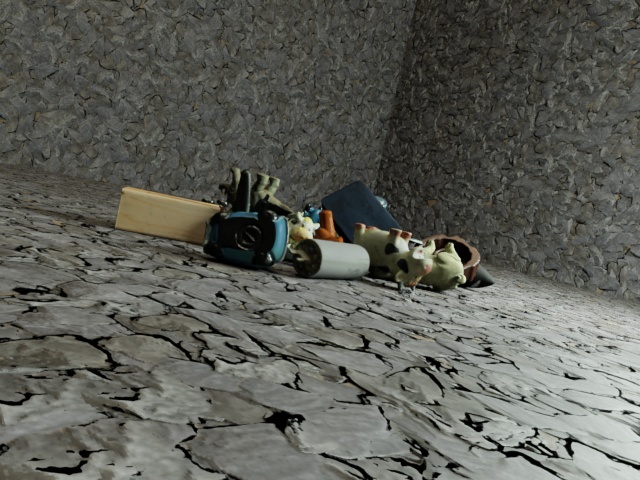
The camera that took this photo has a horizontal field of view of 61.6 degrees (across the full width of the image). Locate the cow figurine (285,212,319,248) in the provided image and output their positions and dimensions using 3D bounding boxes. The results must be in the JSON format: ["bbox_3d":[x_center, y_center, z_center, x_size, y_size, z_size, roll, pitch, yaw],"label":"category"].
[{"bbox_3d":[-0.051,-0.024,1.230,0.068,0.098,0.167,35,-19,-21],"label":"cow figurine"}]

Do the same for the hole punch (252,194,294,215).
[{"bbox_3d":[-0.140,-0.047,1.483,0.116,0.142,0.092,26,3,-11],"label":"hole punch"}]

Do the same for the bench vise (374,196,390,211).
[{"bbox_3d":[0.123,0.001,1.510,0.129,0.223,0.241,28,34,-11],"label":"bench vise"}]

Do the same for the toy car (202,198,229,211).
[{"bbox_3d":[-0.324,-0.078,1.591,0.053,0.089,0.202,17,6,5],"label":"toy car"}]

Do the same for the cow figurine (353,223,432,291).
[{"bbox_3d":[0.157,0.038,1.187,0.195,0.127,0.085,13,4,38],"label":"cow figurine"}]

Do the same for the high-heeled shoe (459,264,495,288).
[{"bbox_3d":[0.345,0.086,1.489,0.249,0.086,0.145,14,11,42],"label":"high-heeled shoe"}]

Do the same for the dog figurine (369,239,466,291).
[{"bbox_3d":[0.226,0.072,1.273,0.190,0.121,0.172,-7,10,-31],"label":"dog figurine"}]

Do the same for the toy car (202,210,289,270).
[{"bbox_3d":[-0.137,0.006,1.025,0.162,0.109,0.102,2,-20,4],"label":"toy car"}]

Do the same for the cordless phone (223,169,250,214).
[{"bbox_3d":[-0.187,-0.069,1.219,0.089,0.184,0.147,7,5,-13],"label":"cordless phone"}]

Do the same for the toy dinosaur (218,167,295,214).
[{"bbox_3d":[-0.200,-0.119,1.758,0.472,0.198,0.105,19,7,43],"label":"toy dinosaur"}]

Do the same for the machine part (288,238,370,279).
[{"bbox_3d":[0.025,0.041,1.090,0.079,0.079,0.243,15,4,38],"label":"machine part"}]

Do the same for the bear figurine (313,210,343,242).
[{"bbox_3d":[-0.001,0.000,1.298,0.120,0.132,0.196,-19,2,-3],"label":"bear figurine"}]

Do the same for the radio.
[{"bbox_3d":[0.112,-0.042,1.400,0.230,0.131,0.073,55,-8,31],"label":"radio"}]

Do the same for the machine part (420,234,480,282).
[{"bbox_3d":[0.336,0.054,1.448,0.179,0.056,0.179,-1,36,1],"label":"machine part"}]

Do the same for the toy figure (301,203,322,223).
[{"bbox_3d":[0.014,-0.035,1.668,0.180,0.082,0.089,44,17,-1],"label":"toy figure"}]
